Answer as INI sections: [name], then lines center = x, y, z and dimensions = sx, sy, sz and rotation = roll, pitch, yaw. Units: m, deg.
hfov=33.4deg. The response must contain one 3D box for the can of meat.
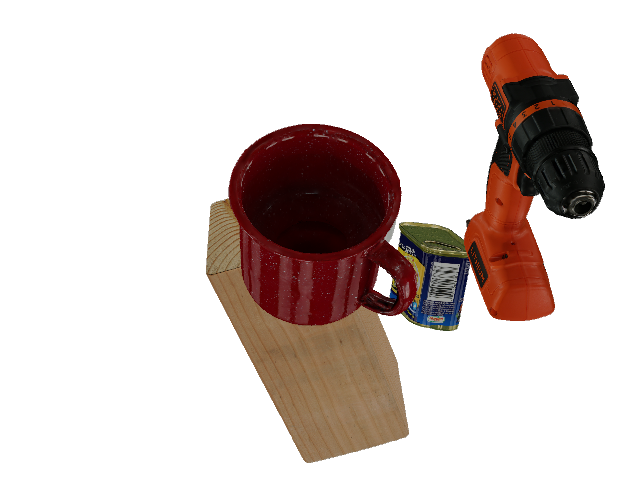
[can of meat]
center = 0.111, 0.036, 1.079
dimensions = 0.057, 0.084, 0.102
rotation = 5, 15, -16

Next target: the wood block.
[wood block]
center = -0.007, 0.064, 0.820
dimensions = 0.090, 0.206, 0.091
rotation = -17, 36, 10

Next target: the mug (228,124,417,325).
[mug]
center = 0.005, 0.001, 0.600
dimensions = 0.117, 0.093, 0.081
rotation = 33, -30, 18

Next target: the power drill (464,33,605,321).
[power drill]
center = 0.153, -0.031, 0.778
dimensions = 0.057, 0.188, 0.184
rotation = -2, 42, -5

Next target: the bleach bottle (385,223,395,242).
[bleach bottle]
center = 0.013, 0.005, 1.318
dimensions = 0.103, 0.068, 0.250
rotation = 17, 35, 28
